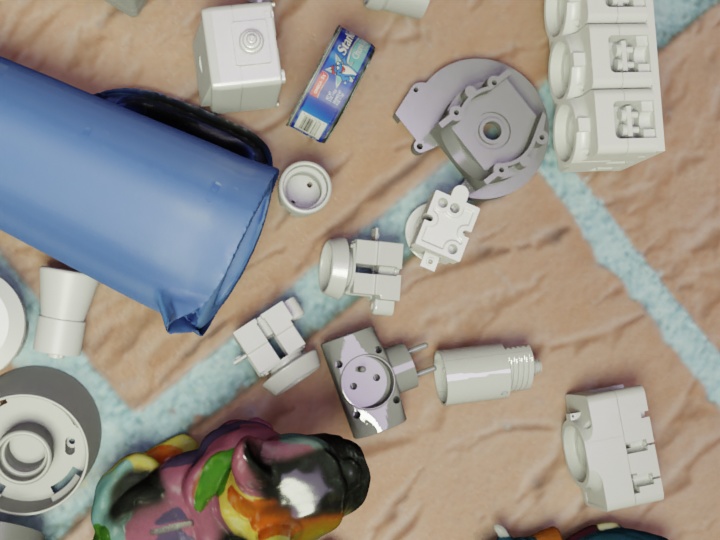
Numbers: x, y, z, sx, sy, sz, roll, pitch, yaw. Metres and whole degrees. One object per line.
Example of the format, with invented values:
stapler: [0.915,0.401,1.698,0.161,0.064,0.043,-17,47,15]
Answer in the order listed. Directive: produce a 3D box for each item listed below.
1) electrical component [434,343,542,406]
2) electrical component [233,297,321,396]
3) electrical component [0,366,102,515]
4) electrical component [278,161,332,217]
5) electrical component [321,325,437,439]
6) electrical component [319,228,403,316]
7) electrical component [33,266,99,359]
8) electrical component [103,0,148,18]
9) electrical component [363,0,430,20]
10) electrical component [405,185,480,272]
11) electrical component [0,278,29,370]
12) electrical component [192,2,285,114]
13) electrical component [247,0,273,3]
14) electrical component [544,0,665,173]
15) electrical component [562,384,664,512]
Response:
electrical component: [0.102,0.079,0.839,0.081,0.043,0.043,-6,86,-9]
electrical component: [-0.062,0.061,0.814,0.066,0.048,0.055,-33,83,-10]
electrical component: [-0.241,0.125,0.784,0.099,0.064,0.099,-1,99,-8]
electrical component: [-0.044,-0.060,0.826,0.040,0.046,0.040,1,85,-9]
electrical component: [0.019,0.079,0.825,0.079,0.044,0.077,-20,88,-10]
electrical component: [0.000,0.000,0.829,0.055,0.048,0.066,6,85,-16]
electrical component: [-0.220,0.032,0.795,0.044,0.044,0.065,10,89,-8]
electrical component: [-0.173,-0.250,0.814,0.062,0.061,0.096,31,82,-5]
electrical component: [0.030,-0.222,0.856,0.046,0.040,0.040,13,83,-14]
electrical component: [0.062,-0.031,0.835,0.048,0.055,0.066,23,82,-6]
electrical component: [-0.281,0.040,0.779,0.080,0.051,0.080,1,85,-9]
electrical component: [-0.092,-0.158,0.801,0.061,0.096,0.061,-8,86,-9]
electrical component: [-0.068,-0.233,0.839,0.048,0.048,0.062,23,89,-6]
electrical component: [0.187,-0.158,0.848,0.062,0.089,0.150,-3,86,-9]
electrical component: [0.195,0.139,0.844,0.056,0.050,0.089,-9,87,-10]
